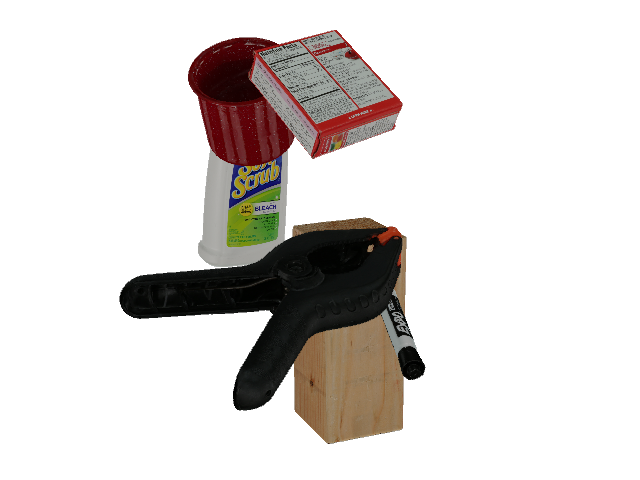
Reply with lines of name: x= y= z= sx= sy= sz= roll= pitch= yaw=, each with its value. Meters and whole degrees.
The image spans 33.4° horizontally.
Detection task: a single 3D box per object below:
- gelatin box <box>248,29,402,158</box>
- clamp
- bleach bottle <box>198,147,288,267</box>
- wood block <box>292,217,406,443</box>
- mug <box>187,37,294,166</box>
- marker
gelatin box: x=0.002 y=-0.106 z=0.757 sx=0.073 sy=0.089 sz=0.030 roll=-22 pitch=-31 yaw=-29
clamp: x=-0.013 y=0.036 z=0.599 sx=0.171 sy=0.039 sz=0.120 roll=-19 pitch=43 yaw=-26
bleach bottle: x=-0.087 y=-0.100 z=1.217 sx=0.102 sy=0.251 sz=0.068 roll=-7 pitch=21 yaw=-25
wood block: x=0.028 y=0.089 z=1.094 sx=0.090 sy=0.206 sz=0.091 roll=-7 pitch=17 yaw=-23
mug: x=-0.058 y=-0.128 z=0.960 sx=0.093 sy=0.081 sz=0.117 roll=29 pitch=57 yaw=28
marker: x=0.064 y=0.075 z=0.872 sx=0.020 sy=0.020 sz=0.121 roll=0 pitch=28 yaw=-9
